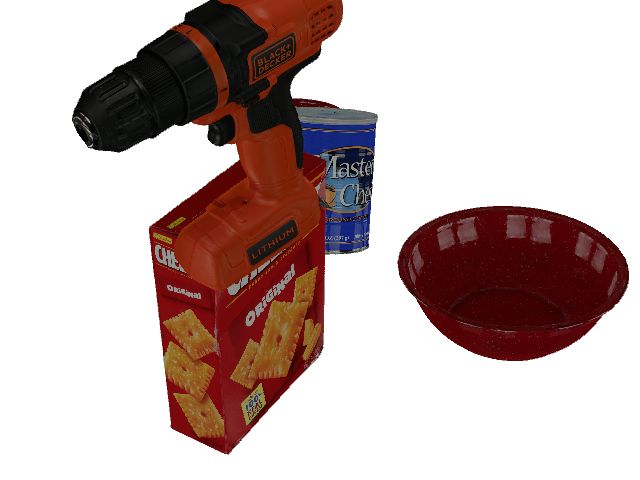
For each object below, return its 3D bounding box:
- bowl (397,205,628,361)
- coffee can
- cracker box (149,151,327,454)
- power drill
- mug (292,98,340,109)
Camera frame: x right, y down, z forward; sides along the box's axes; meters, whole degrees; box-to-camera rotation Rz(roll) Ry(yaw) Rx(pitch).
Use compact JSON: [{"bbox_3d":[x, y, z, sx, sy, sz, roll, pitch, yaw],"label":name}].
[{"bbox_3d":[0.136,0.037,0.768,0.162,0.055,0.162,-2,32,1],"label":"bowl"},{"bbox_3d":[0.005,-0.065,1.122,0.103,0.140,0.103,3,13,-1],"label":"coffee can"},{"bbox_3d":[-0.061,0.047,0.905,0.072,0.214,0.164,20,40,25],"label":"cracker box"},{"bbox_3d":[-0.060,-0.057,0.657,0.184,0.188,0.057,-34,56,-27],"label":"power drill"},{"bbox_3d":[-0.016,-0.128,1.331,0.093,0.081,0.117,16,24,22],"label":"mug"}]
